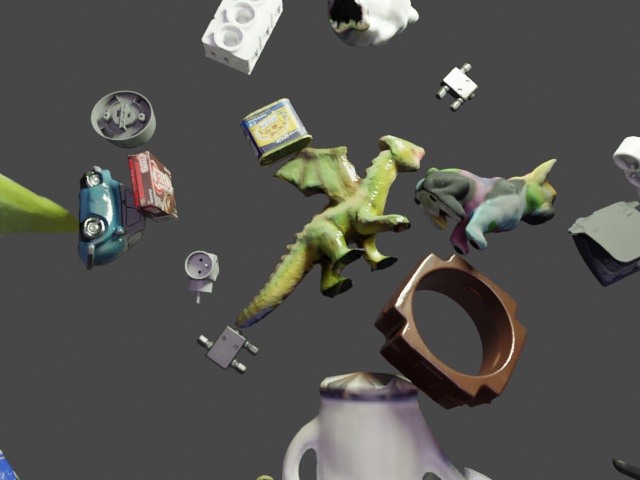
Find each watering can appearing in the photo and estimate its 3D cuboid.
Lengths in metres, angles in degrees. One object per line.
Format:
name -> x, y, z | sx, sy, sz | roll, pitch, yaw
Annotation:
watering can -> 0.116, 0.315, 0.767 | 0.347, 0.227, 0.103 | 0, -12, 7

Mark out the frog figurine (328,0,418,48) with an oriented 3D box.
frog figurine -> 0.097, -0.424, 0.956 | 0.161, 0.139, 0.120 | -15, -23, -43

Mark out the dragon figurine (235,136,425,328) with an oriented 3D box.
dragon figurine -> 0.003, -0.044, 0.865 | 0.410, 0.247, 0.120 | -27, -27, 2
